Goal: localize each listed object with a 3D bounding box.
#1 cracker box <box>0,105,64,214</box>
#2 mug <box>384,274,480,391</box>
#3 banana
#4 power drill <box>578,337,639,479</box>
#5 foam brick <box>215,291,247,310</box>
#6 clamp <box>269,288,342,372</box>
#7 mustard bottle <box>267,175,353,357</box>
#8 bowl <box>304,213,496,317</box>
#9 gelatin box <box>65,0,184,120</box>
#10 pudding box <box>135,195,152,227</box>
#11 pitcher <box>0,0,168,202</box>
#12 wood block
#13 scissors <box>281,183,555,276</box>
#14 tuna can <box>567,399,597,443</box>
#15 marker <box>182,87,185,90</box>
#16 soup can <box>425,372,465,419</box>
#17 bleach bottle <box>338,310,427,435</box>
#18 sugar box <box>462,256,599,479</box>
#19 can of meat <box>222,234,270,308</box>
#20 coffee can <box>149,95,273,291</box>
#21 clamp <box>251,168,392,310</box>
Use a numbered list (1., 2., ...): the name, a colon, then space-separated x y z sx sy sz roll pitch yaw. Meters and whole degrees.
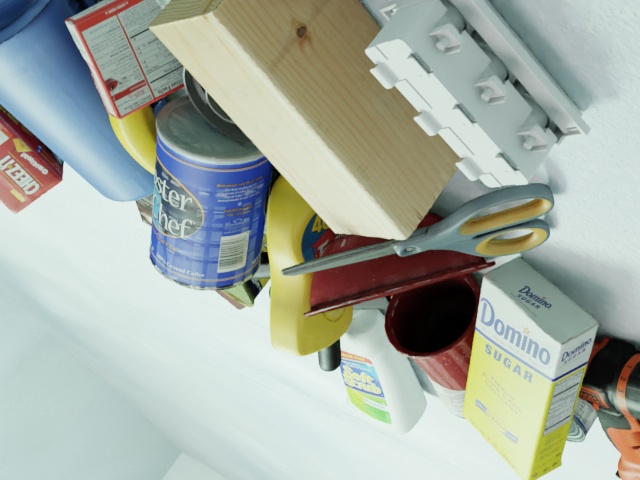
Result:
1. cracker box: -0.331 -0.148 1.068 0.164 0.072 0.214 50 -168 -32
2. mug: 0.127 0.079 0.947 0.117 0.093 0.081 -19 138 23
3. banana: -0.139 -0.093 0.951 0.037 0.069 0.197 58 178 39
4. power drill: 0.281 0.156 0.885 0.185 0.057 0.187 17 150 53
5. foam brick: -0.084 0.032 1.205 0.053 0.078 0.051 39 160 -7
6. clamp: -0.008 0.047 1.107 0.120 0.039 0.172 42 140 27
7. mustard bottle: -0.008 -0.002 0.926 0.058 0.096 0.192 14 118 31
8. bowl: 0.057 0.016 0.867 0.162 0.162 0.055 153 102 -70
9. gelatin box: -0.152 -0.152 0.862 0.030 0.073 0.089 33 150 55
10. pudding box: -0.165 -0.024 1.276 0.113 0.039 0.090 33 161 11
11. pitcher: -0.213 -0.144 0.967 0.149 0.145 0.242 37 169 41
12. wood block: -0.002 -0.102 0.722 0.206 0.090 0.090 48 158 -28
13. scissors: 0.080 0.006 0.780 0.202 0.016 0.096 -21 150 25
14. tuna can: 0.222 0.155 1.019 0.086 0.033 0.086 33 161 13
15. marker: -0.108 -0.157 0.892 0.020 0.020 0.121 37 161 1
16. soup can: 0.138 0.124 1.043 0.069 0.068 0.102 23 158 35
17. bleach bottle: 0.053 0.132 1.225 0.103 0.068 0.250 25 156 32
18. sugar box: 0.166 0.109 0.870 0.093 0.048 0.176 45 150 39
19. can of meat: -0.076 0.009 1.127 0.057 0.084 0.102 28 160 25
20. coffee can: -0.094 -0.042 0.926 0.103 0.102 0.140 29 130 23
21. clamp: -0.007 0.001 1.004 0.210 0.036 0.165 20 124 8
